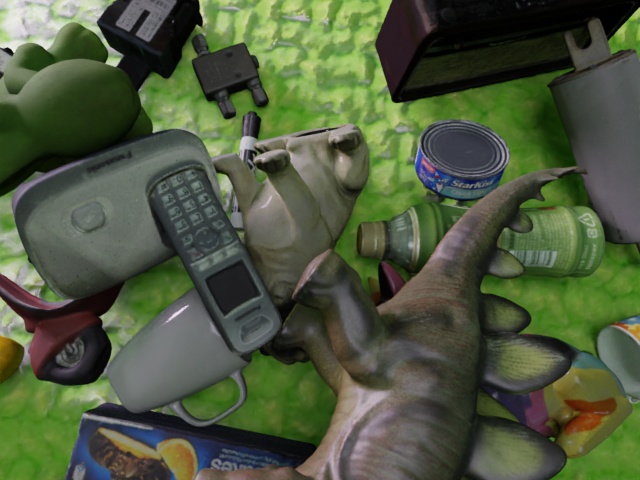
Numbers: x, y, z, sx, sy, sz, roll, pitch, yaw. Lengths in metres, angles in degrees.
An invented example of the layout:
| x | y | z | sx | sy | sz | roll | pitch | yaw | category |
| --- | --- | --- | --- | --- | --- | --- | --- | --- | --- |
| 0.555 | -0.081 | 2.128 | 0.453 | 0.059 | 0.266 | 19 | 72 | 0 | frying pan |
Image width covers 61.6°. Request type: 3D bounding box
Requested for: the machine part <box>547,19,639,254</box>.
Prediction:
| x | y | z | sx | sy | sz | roll | pitch | yaw | category |
| --- | --- | --- | --- | --- | --- | --- | --- | --- | --- |
| 0.283 | -0.086 | 0.510 | 0.079 | 0.079 | 0.243 | -27 | 102 | -9 | machine part |

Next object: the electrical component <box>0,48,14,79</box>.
| x | y | z | sx | sy | sz | roll | pitch | yaw | category |
| --- | --- | --- | --- | --- | --- | --- | --- | --- | --- |
| -0.336 | -0.128 | 0.498 | 0.115 | 0.058 | 0.134 | 32 | 79 | 3 | electrical component |

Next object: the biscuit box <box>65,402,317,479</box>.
| x | y | z | sx | sy | sz | roll | pitch | yaw | category |
| --- | --- | --- | --- | --- | --- | --- | --- | --- | --- |
| -0.101 | 0.191 | 0.456 | 0.203 | 0.063 | 0.059 | 12 | 81 | -3 | biscuit box |

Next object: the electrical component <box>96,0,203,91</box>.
| x | y | z | sx | sy | sz | roll | pitch | yaw | category |
| --- | --- | --- | --- | --- | --- | --- | --- | --- | --- |
| -0.177 | -0.197 | 0.530 | 0.075 | 0.047 | 0.119 | 31 | 77 | 2 | electrical component |

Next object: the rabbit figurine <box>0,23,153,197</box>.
| x | y | z | sx | sy | sz | roll | pitch | yaw | category |
| --- | --- | --- | --- | --- | --- | --- | --- | --- | --- |
| -0.209 | -0.105 | 0.419 | 0.159 | 0.170 | 0.121 | -29 | 112 | -28 | rabbit figurine |

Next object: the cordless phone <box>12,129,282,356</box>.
| x | y | z | sx | sy | sz | roll | pitch | yaw | category |
| --- | --- | --- | --- | --- | --- | --- | --- | --- | --- |
| -0.122 | 0.021 | 0.406 | 0.146 | 0.089 | 0.184 | -30 | 89 | -27 | cordless phone |

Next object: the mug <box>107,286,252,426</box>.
| x | y | z | sx | sy | sz | roll | pitch | yaw | category |
| --- | --- | --- | --- | --- | --- | --- | --- | --- | --- |
| -0.119 | 0.110 | 0.466 | 0.107 | 0.081 | 0.109 | -32 | 85 | 0 | mug |

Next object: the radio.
| x | y | z | sx | sy | sz | roll | pitch | yaw | category |
| --- | --- | --- | --- | --- | --- | --- | --- | --- | --- |
| 0.179 | -0.211 | 0.519 | 0.230 | 0.131 | 0.073 | -15 | 79 | -7 | radio |

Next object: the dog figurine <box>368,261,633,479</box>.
| x | y | z | sx | sy | sz | roll | pitch | yaw | category |
| --- | --- | --- | --- | --- | --- | --- | --- | --- | --- |
| 0.130 | 0.102 | 0.472 | 0.191 | 0.108 | 0.219 | -34 | 82 | -9 | dog figurine |

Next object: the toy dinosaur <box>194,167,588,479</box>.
| x | y | z | sx | sy | sz | roll | pitch | yaw | category |
| --- | --- | --- | --- | --- | --- | --- | --- | --- | --- |
| 0.059 | 0.100 | 0.371 | 0.199 | 0.105 | 0.471 | 29 | 71 | 2 | toy dinosaur |

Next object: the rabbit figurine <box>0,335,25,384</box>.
| x | y | z | sx | sy | sz | roll | pitch | yaw | category |
| --- | --- | --- | --- | --- | --- | --- | --- | --- | --- |
| -0.334 | 0.077 | 0.403 | 0.122 | 0.173 | 0.162 | -33 | 88 | -6 | rabbit figurine |

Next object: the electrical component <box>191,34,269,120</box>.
| x | y | z | sx | sy | sz | roll | pitch | yaw | category |
| --- | --- | --- | --- | --- | --- | --- | --- | --- | --- |
| -0.093 | -0.171 | 0.544 | 0.063 | 0.021 | 0.094 | -24 | 82 | -9 | electrical component |

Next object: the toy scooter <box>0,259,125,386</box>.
| x | y | z | sx | sy | sz | roll | pitch | yaw | category |
| --- | --- | --- | --- | --- | --- | --- | --- | --- | --- |
| -0.223 | 0.023 | 0.467 | 0.135 | 0.075 | 0.184 | 19 | 72 | 4 | toy scooter |

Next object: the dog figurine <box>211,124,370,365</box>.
| x | y | z | sx | sy | sz | roll | pitch | yaw | category |
| --- | --- | --- | --- | --- | --- | --- | --- | --- | --- |
| -0.005 | -0.001 | 0.498 | 0.172 | 0.121 | 0.190 | -24 | 110 | -29 | dog figurine |
